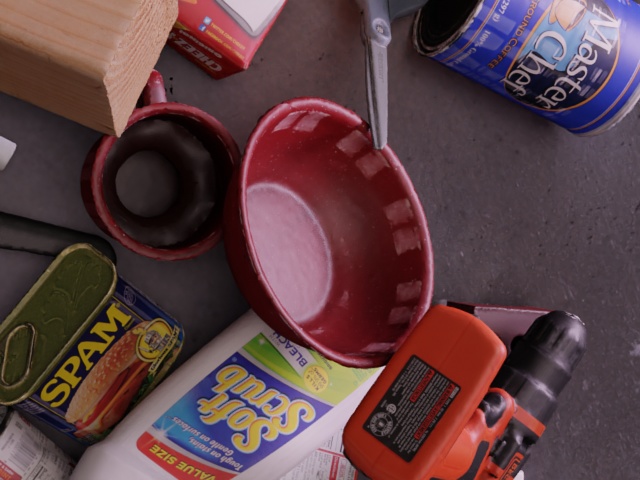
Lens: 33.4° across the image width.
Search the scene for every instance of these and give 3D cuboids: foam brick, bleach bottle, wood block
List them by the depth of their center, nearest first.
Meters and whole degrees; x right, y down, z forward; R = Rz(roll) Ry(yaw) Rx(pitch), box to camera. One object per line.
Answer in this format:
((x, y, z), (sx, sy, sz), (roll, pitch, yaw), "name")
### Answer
((-0.189, -0.145, 0.575), (0.206, 0.091, 0.090), (22, 74, 0), "wood block")
((-0.057, 0.120, 0.645), (0.250, 0.068, 0.102), (-41, 89, -30), "bleach bottle")
((0.130, 0.074, 0.771), (0.078, 0.051, 0.053), (5, 90, -22), "foam brick")

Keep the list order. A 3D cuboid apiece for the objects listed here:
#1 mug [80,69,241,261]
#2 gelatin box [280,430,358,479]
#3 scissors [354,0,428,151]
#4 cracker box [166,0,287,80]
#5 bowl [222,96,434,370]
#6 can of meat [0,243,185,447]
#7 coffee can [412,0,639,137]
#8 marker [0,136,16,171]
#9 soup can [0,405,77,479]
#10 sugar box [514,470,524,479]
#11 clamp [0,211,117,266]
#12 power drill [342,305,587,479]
((-0.103, -0.047, 0.658), (0.093, 0.082, 0.117), (-11, 96, -21), "mug")
((-0.015, 0.138, 0.719), (0.089, 0.030, 0.073), (20, 66, -21), "gelatin box")
((0.050, -0.137, 0.705), (0.096, 0.016, 0.202), (7, 58, -36), "scissors")
((-0.069, -0.236, 0.674), (0.164, 0.072, 0.213), (34, 78, -20), "cracker box")
((-0.004, 0.001, 0.625), (0.161, 0.055, 0.162), (21, 59, -41), "bowl")
((-0.141, 0.067, 0.643), (0.102, 0.058, 0.083), (-52, 139, -9), "can of meat")
((0.151, -0.146, 0.747), (0.140, 0.103, 0.103), (23, 83, -21), "coffee can")
((-0.240, -0.078, 0.636), (0.121, 0.020, 0.020), (29, 81, -20), "marker")
((-0.172, 0.156, 0.644), (0.102, 0.069, 0.068), (45, 76, -17), "soup can")
((0.096, 0.252, 0.767), (0.093, 0.048, 0.176), (2, 87, -22), "sugar box")
((-0.246, 0.005, 0.626), (0.210, 0.036, 0.164), (44, 74, -20), "clamp")
((0.096, 0.103, 0.657), (0.184, 0.057, 0.187), (-56, 150, -5), "power drill")
